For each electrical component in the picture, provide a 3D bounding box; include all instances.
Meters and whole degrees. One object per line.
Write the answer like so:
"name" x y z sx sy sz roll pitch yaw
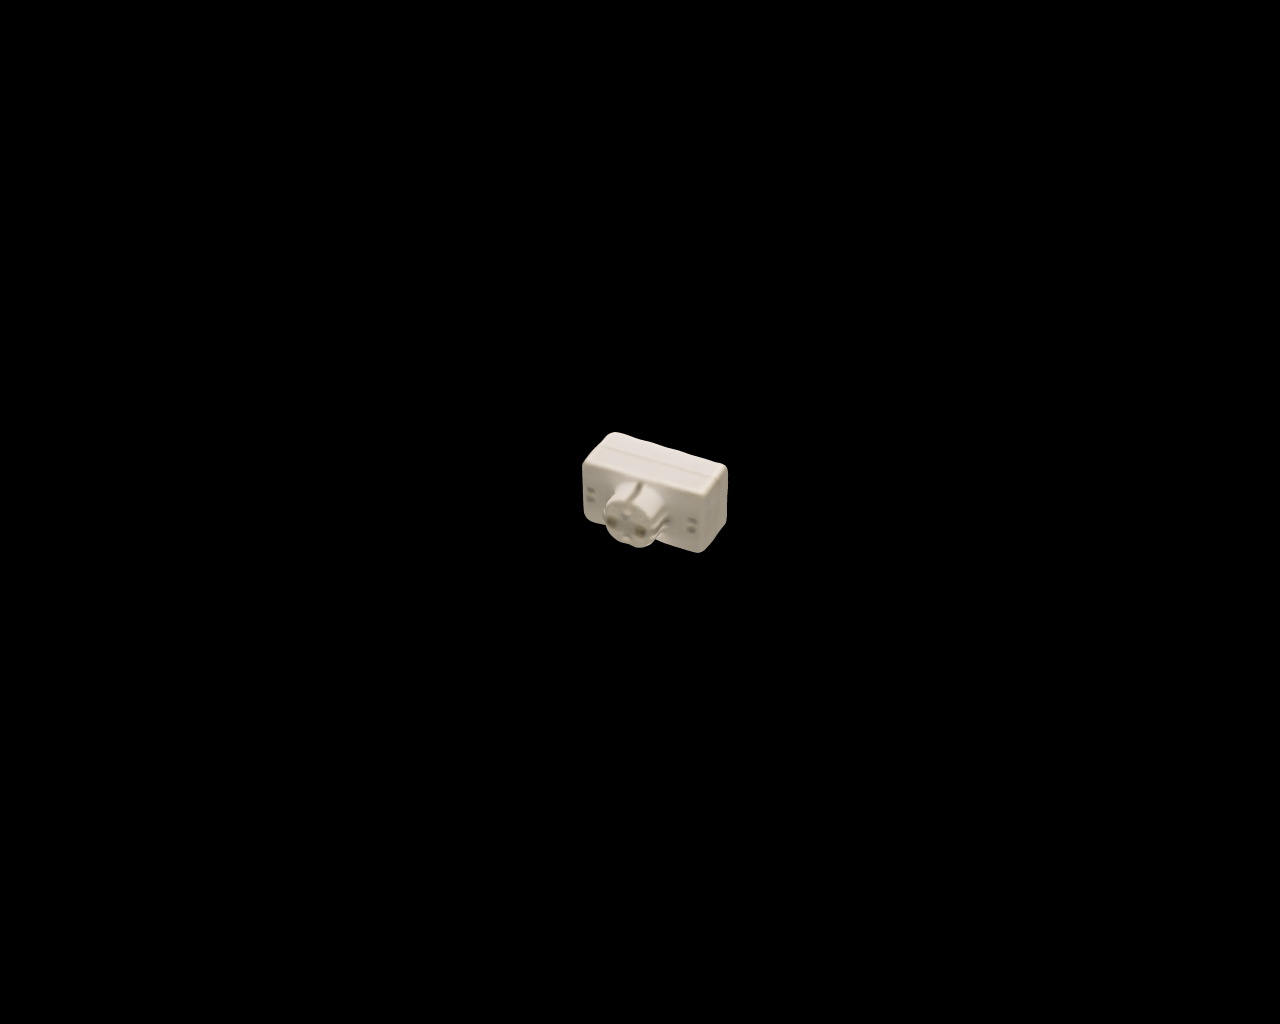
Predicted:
"electrical component" 0.001 -0.003 0.650 0.083 0.047 0.076 17 40 22
